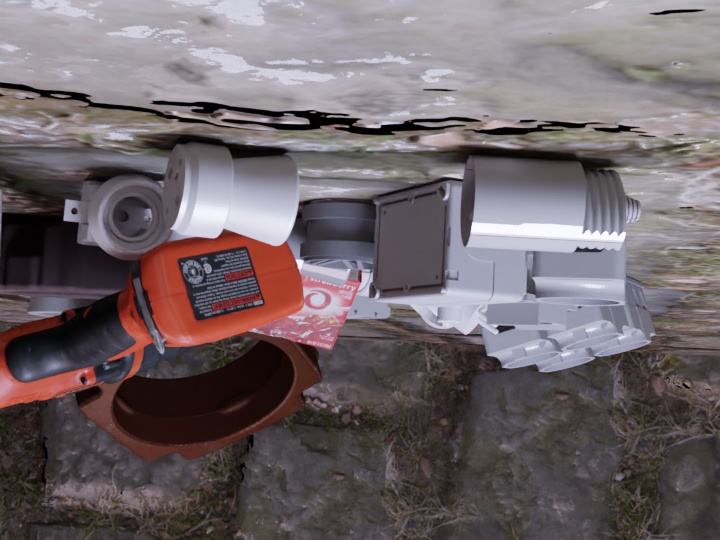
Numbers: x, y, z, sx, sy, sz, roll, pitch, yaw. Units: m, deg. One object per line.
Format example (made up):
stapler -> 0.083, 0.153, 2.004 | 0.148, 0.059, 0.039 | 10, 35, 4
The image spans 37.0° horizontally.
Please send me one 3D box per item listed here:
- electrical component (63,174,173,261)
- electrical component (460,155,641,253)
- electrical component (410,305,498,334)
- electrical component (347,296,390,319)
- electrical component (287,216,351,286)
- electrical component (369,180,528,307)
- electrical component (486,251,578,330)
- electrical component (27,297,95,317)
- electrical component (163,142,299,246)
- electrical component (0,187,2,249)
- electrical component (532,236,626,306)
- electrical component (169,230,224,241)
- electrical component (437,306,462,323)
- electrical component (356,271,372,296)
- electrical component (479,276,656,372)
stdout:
electrical component -> -0.133, -0.030, 0.612 | 0.066, 0.048, 0.055 | 6, -179, -23
electrical component -> 0.090, -0.030, 0.503 | 0.081, 0.043, 0.043 | 3, 174, -3
electrical component -> 0.079, 0.026, 0.873 | 0.079, 0.044, 0.077 | 35, 168, 19
electrical component -> -0.022, 0.017, 0.976 | 0.056, 0.050, 0.089 | -3, 171, 45
electrical component -> -0.036, -0.013, 0.720 | 0.055, 0.045, 0.045 | 5, 174, -16
electrical component -> 0.049, -0.012, 0.612 | 0.061, 0.061, 0.096 | 6, 173, -28
electrical component -> 0.123, 0.011, 0.779 | 0.042, 0.063, 0.081 | 0, 173, 36
electrical component -> -0.262, 0.016, 1.037 | 0.108, 0.060, 0.108 | 3, 174, 0
electrical component -> -0.062, -0.036, 0.514 | 0.055, 0.045, 0.045 | 6, 173, -24
electrical component -> -0.262, -0.009, 0.633 | 0.100, 0.099, 0.048 | 4, -173, -5
electrical component -> 0.129, -0.009, 0.623 | 0.050, 0.055, 0.089 | 2, 174, 14
electrical component -> -0.122, -0.007, 0.778 | 0.045, 0.055, 0.045 | 3, 174, 0
electrical component -> 0.066, 0.007, 0.783 | 0.043, 0.062, 0.043 | 3, 174, 0
electrical component -> 0.000, 0.000, 0.853 | 0.078, 0.040, 0.040 | 7, 173, -34
electrical component -> 0.189, 0.047, 0.965 | 0.105, 0.060, 0.186 | -20, 164, 25
